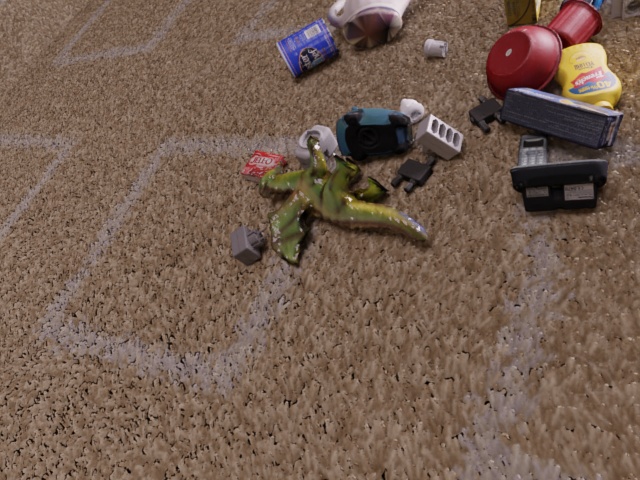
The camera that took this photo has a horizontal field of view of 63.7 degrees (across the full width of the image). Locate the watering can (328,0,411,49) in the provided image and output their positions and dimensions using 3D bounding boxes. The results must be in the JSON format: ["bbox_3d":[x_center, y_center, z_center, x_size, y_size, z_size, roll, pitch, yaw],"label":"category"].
[{"bbox_3d":[0.178,-0.619,1.343,0.346,0.102,0.230,-11,53,21],"label":"watering can"}]

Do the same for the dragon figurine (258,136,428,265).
[{"bbox_3d":[0.003,-0.052,1.030,0.241,0.121,0.417,-49,52,10],"label":"dragon figurine"}]
